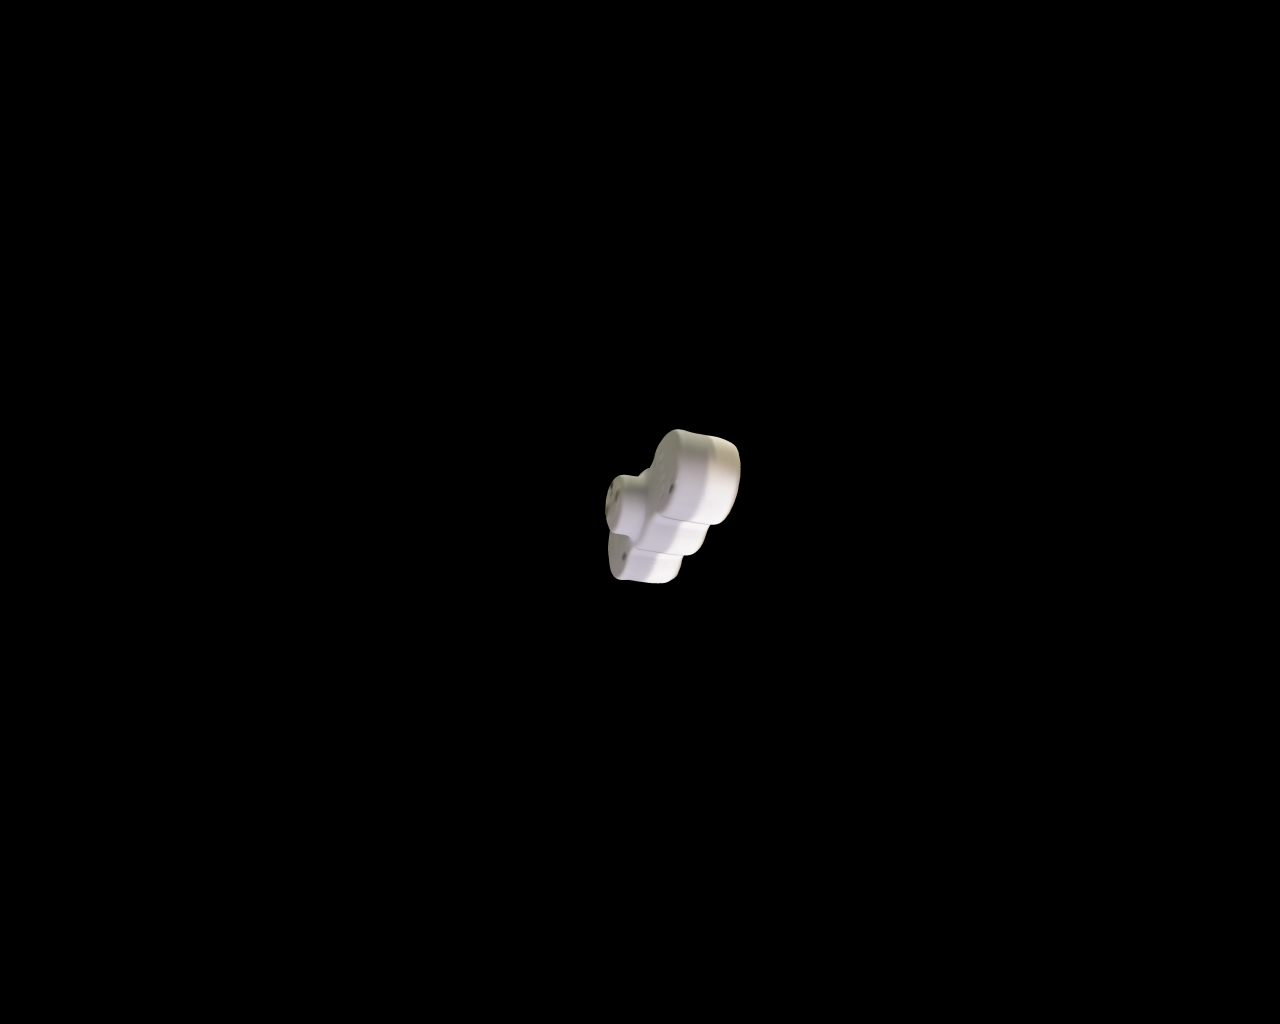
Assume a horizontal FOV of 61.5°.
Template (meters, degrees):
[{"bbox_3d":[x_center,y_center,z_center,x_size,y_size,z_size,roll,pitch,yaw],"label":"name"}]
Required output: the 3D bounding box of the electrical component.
[{"bbox_3d":[0.001,-0.003,0.650,0.074,0.052,0.138,9,-30,-17],"label":"electrical component"}]
